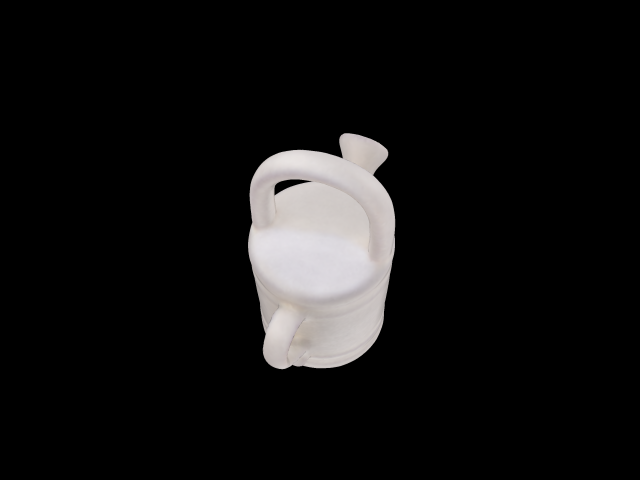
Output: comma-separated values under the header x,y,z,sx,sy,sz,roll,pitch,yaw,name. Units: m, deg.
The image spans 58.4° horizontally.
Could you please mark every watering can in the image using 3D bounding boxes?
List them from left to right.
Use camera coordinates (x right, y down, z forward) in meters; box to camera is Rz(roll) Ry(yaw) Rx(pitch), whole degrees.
x,y,z,sx,sy,sz,roll,pitch,yaw,name
0.002,0.001,0.400,0.101,0.194,0.173,-1,56,0,watering can
